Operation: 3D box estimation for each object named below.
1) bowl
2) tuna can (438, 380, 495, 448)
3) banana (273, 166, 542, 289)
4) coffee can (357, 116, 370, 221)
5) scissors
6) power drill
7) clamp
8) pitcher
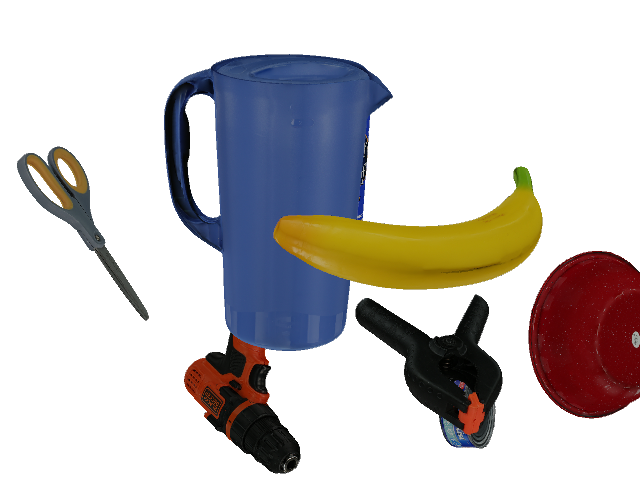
[{"bbox_3d":[0.277,0.091,1.004,0.161,0.162,0.055,0,0,-27],"label":"bowl"},{"bbox_3d":[0.163,0.187,1.184,0.034,0.086,0.086,-5,-3,30],"label":"tuna can"},{"bbox_3d":[0.068,0.000,0.638,0.197,0.037,0.070,-11,44,-33],"label":"banana"},{"bbox_3d":[-0.001,-0.084,1.132,0.103,0.140,0.103,3,12,-1],"label":"coffee can"},{"bbox_3d":[-0.229,-0.016,1.083,0.016,0.201,0.096,-28,25,24],"label":"scissors"},{"bbox_3d":[-0.056,0.120,1.089,0.057,0.188,0.185,14,15,-45],"label":"power drill"},{"bbox_3d":[0.112,0.094,0.891,0.120,0.039,0.171,-11,35,-16],"label":"clamp"},{"bbox_3d":[-0.038,-0.035,0.913,0.149,0.243,0.144,20,26,41],"label":"pitcher"}]
